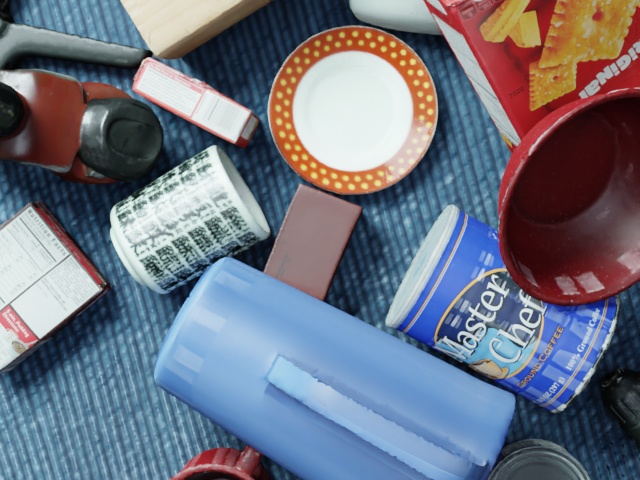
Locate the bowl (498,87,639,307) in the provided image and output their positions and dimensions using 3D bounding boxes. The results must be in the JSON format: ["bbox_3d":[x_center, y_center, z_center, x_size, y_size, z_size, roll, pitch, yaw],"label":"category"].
[{"bbox_3d":[0.180,-0.037,0.726,0.162,0.055,0.162,-11,122,-18],"label":"bowl"}]

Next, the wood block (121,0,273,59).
[{"bbox_3d":[-0.048,-0.224,0.778,0.206,0.090,0.091,-30,96,9],"label":"wood block"}]

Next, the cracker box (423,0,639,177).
[{"bbox_3d":[0.186,-0.142,0.745,0.164,0.072,0.213,-36,125,3],"label":"cracker box"}]

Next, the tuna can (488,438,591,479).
[{"bbox_3d":[0.168,0.199,0.830,0.086,0.034,0.086,0,92,2],"label":"tuna can"}]

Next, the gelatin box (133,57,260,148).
[{"bbox_3d":[-0.092,-0.103,0.806,0.089,0.073,0.030,28,92,1],"label":"gelatin box"}]

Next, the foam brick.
[{"bbox_3d":[-0.005,0.001,0.819,0.053,0.051,0.078,23,92,2],"label":"foam brick"}]

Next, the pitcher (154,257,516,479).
[{"bbox_3d":[0.008,0.112,0.759,0.243,0.144,0.149,29,131,2],"label":"pitcher"}]

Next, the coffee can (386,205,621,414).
[{"bbox_3d":[0.134,0.051,0.791,0.140,0.103,0.103,28,93,0],"label":"coffee can"}]

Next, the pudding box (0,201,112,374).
[{"bbox_3d":[-0.235,0.038,0.835,0.113,0.039,0.090,-39,90,1],"label":"pudding box"}]

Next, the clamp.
[{"bbox_3d":[-0.243,-0.164,0.827,0.210,0.036,0.164,-32,91,5],"label":"clamp"}]

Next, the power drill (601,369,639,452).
[{"bbox_3d":[0.333,0.122,0.812,0.188,0.057,0.184,-44,94,6],"label":"power drill"}]

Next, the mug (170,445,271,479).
[{"bbox_3d":[-0.072,0.196,0.814,0.093,0.081,0.117,27,93,0],"label":"mug"}]
